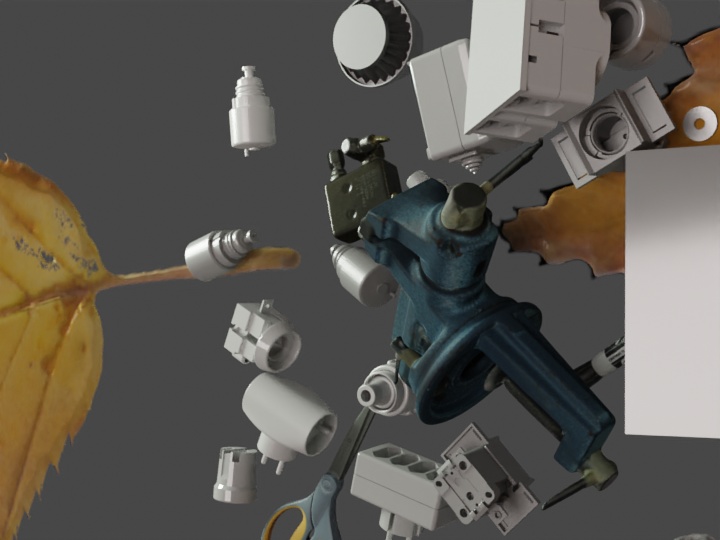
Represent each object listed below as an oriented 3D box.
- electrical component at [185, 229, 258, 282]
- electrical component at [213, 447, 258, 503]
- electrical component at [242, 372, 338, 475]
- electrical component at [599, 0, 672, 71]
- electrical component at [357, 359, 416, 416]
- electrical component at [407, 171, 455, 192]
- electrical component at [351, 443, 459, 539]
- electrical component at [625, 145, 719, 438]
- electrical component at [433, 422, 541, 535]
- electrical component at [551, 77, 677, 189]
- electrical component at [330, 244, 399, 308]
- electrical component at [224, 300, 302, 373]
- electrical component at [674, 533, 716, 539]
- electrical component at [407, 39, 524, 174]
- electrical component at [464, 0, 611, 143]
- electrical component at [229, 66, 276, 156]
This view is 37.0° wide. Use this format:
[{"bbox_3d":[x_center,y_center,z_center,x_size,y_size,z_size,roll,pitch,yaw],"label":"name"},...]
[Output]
[{"bbox_3d":[-0.126,-0.018,0.991,0.078,0.040,0.040,-23,79,33],"label":"electrical component"},{"bbox_3d":[-0.114,0.189,0.995,0.040,0.040,0.046,4,88,35],"label":"electrical component"},{"bbox_3d":[-0.067,0.143,0.956,0.077,0.044,0.079,29,108,31],"label":"electrical component"},{"bbox_3d":[0.186,-0.171,0.760,0.055,0.047,0.055,2,94,35],"label":"electrical component"},{"bbox_3d":[0.022,0.099,0.879,0.048,0.062,0.048,2,94,35],"label":"electrical component"},{"bbox_3d":[0.062,-0.052,0.856,0.043,0.043,0.062,-49,65,27],"label":"electrical component"},{"bbox_3d":[0.037,0.194,0.883,0.083,0.047,0.075,17,102,33],"label":"electrical component"},{"bbox_3d":[0.234,0.016,0.707,0.105,0.060,0.186,-1,83,26],"label":"electrical component"},{"bbox_3d":[0.094,0.163,0.832,0.081,0.064,0.042,50,117,23],"label":"electrical component"},{"bbox_3d":[0.182,-0.095,0.756,0.081,0.064,0.042,-32,75,32],"label":"electrical component"},{"bbox_3d":[0.000,0.000,0.905,0.078,0.040,0.040,40,115,46],"label":"electrical component"},{"bbox_3d":[-0.086,0.061,0.964,0.055,0.048,0.066,31,110,38],"label":"electrical component"},{"bbox_3d":[0.239,0.217,0.751,0.035,0.035,0.061,-16,85,35],"label":"electrical component"},{"bbox_3d":[0.086,-0.122,0.823,0.061,0.062,0.096,-16,83,35],"label":"electrical component"},{"bbox_3d":[0.124,-0.193,0.746,0.105,0.060,0.186,149,127,-74],"label":"electrical component"},{"bbox_3d":[-0.097,-0.143,0.964,0.040,0.040,0.078,-4,89,35],"label":"electrical component"}]
